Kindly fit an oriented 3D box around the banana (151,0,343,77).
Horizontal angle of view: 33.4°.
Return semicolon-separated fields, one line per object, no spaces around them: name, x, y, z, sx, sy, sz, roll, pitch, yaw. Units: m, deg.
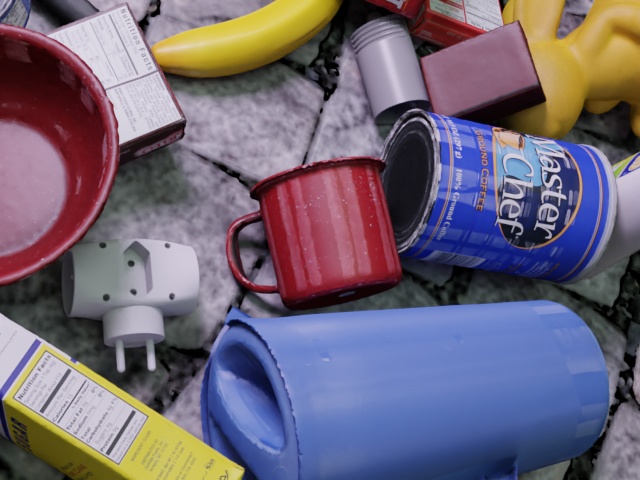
banana;-0.036;-0.164;0.774;0.070;0.037;0.197;36;58;12

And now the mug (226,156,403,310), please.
mug;-0.005;0.001;0.700;0.117;0.093;0.081;-13;80;5

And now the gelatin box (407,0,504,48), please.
gelatin box;0.103;-0.184;0.828;0.073;0.030;0.089;16;49;-22

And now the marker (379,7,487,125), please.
marker;0.089;-0.134;0.823;0.121;0.020;0.020;49;60;-1

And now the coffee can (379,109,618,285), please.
coffee can;0.120;-0.029;0.749;0.140;0.103;0.103;9;68;-20

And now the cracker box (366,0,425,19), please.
cracker box;0.002;-0.276;0.783;0.213;0.072;0.164;22;57;-3

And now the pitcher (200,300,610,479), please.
pitcher;0.060;0.111;0.658;0.242;0.145;0.149;-5;96;-28

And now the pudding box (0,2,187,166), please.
pudding box;-0.153;-0.088;0.676;0.113;0.039;0.090;-24;81;-14

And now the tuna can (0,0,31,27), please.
tuna can;-0.221;-0.147;0.649;0.086;0.034;0.086;-1;69;2

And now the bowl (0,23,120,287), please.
bowl;-0.191;-0.040;0.605;0.162;0.055;0.162;1;70;-3

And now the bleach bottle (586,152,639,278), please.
bleach bottle;0.260;-0.050;0.733;0.102;0.251;0.068;-34;87;-30

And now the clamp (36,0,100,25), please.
clamp;-0.216;-0.205;0.708;0.209;0.036;0.164;-1;78;-21

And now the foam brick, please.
foam brick;0.119;-0.116;0.776;0.078;0.053;0.051;-19;79;15

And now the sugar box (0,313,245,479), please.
sugar box;-0.134;0.105;0.595;0.176;0.093;0.048;32;63;-9
